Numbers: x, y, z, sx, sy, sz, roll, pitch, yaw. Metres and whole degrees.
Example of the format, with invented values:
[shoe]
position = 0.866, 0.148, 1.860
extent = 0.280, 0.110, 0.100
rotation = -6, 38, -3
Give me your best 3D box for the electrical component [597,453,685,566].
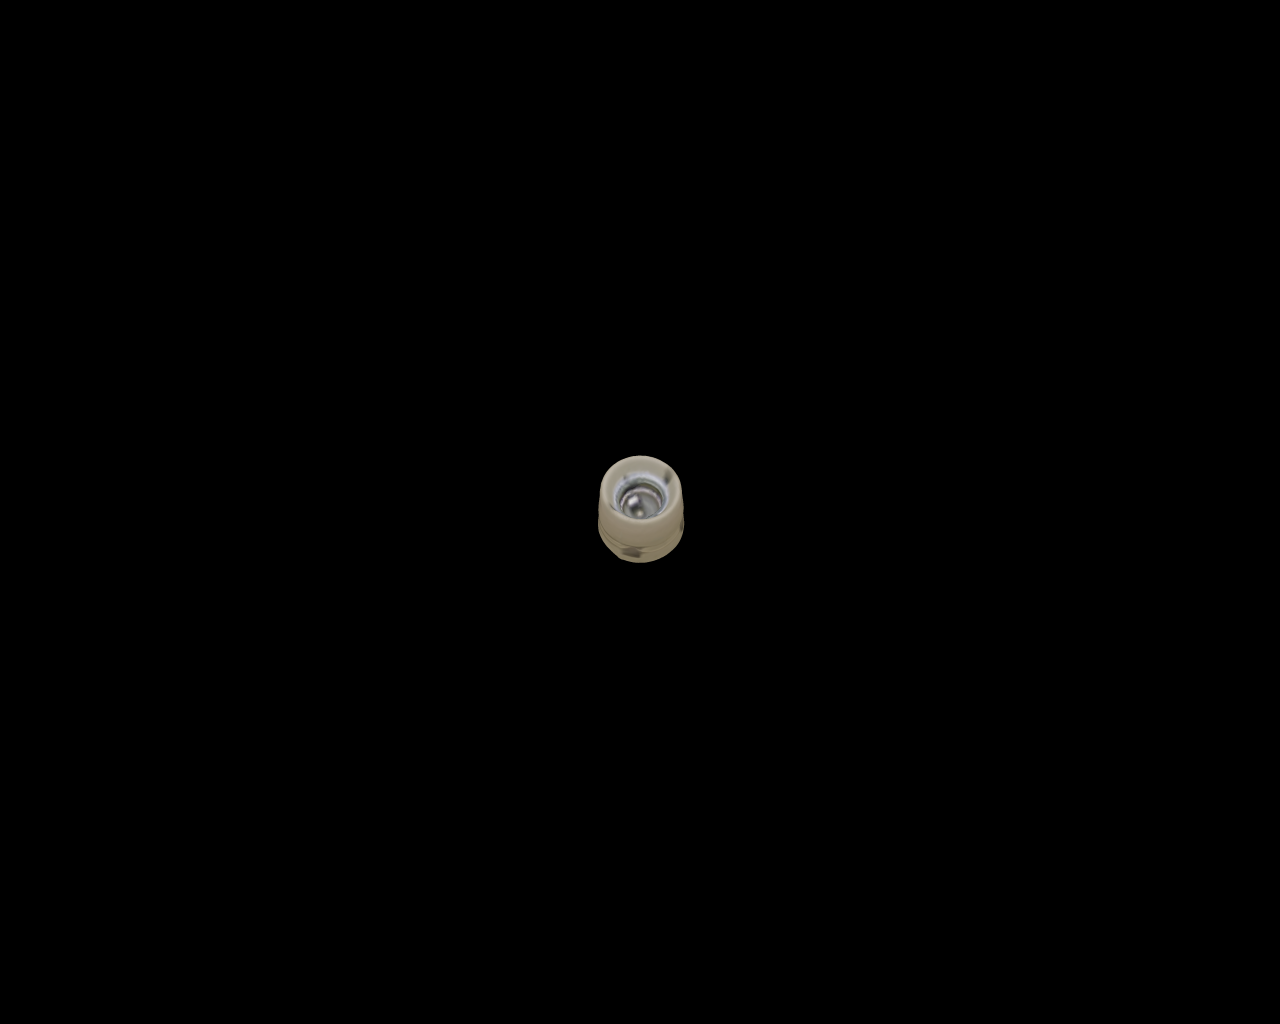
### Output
[electrical component]
position = 0.001, -0.003, 0.650
extent = 0.055, 0.055, 0.047
rotation = 0, -30, 0
